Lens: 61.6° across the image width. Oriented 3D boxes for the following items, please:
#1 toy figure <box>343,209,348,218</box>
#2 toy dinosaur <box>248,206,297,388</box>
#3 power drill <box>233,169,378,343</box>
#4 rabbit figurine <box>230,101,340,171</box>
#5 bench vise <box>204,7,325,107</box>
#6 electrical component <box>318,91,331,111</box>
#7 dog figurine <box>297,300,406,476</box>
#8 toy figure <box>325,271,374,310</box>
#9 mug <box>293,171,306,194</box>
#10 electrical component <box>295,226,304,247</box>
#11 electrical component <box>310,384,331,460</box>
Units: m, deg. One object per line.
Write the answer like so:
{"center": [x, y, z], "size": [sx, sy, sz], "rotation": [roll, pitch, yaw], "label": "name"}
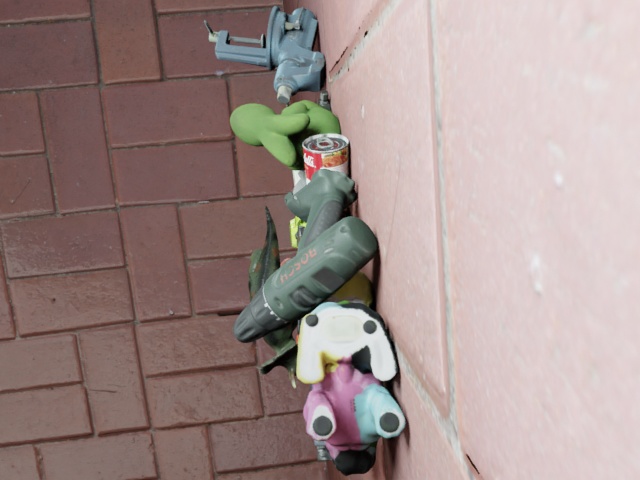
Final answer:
{"center": [0.020, -0.016, 0.857], "size": [0.154, 0.058, 0.064], "rotation": [-99, 22, -68], "label": "toy figure"}
{"center": [-0.102, 0.140, 1.195], "size": [0.192, 0.131, 0.404], "rotation": [-92, -13, -75], "label": "toy dinosaur"}
{"center": [-0.024, 0.012, 0.707], "size": [0.086, 0.232, 0.207], "rotation": [40, -143, -19], "label": "power drill"}
{"center": [-0.061, -0.167, 0.876], "size": [0.159, 0.170, 0.121], "rotation": [-128, 50, -61], "label": "rabbit figurine"}
{"center": [-0.104, -0.363, 1.051], "size": [0.128, 0.241, 0.223], "rotation": [83, -164, -77], "label": "bench vise"}
{"center": [0.010, -0.228, 1.000], "size": [0.093, 0.021, 0.063], "rotation": [90, 173, -53], "label": "electrical component"}
{"center": [0.033, 0.186, 0.659], "size": [0.219, 0.108, 0.191], "rotation": [86, 176, -68], "label": "dog figurine"}
{"center": [0.034, 0.121, 0.733], "size": [0.089, 0.082, 0.179], "rotation": [-104, 6, -53], "label": "toy figure"}
{"center": [-0.006, -0.080, 1.035], "size": [0.107, 0.081, 0.109], "rotation": [-118, 5, -55], "label": "mug"}
{"center": [-0.001, -0.003, 1.006], "size": [0.078, 0.102, 0.045], "rotation": [-51, 42, 49], "label": "electrical component"}
{"center": [0.031, 0.268, 0.816], "size": [0.134, 0.058, 0.115], "rotation": [20, -120, -64], "label": "electrical component"}
